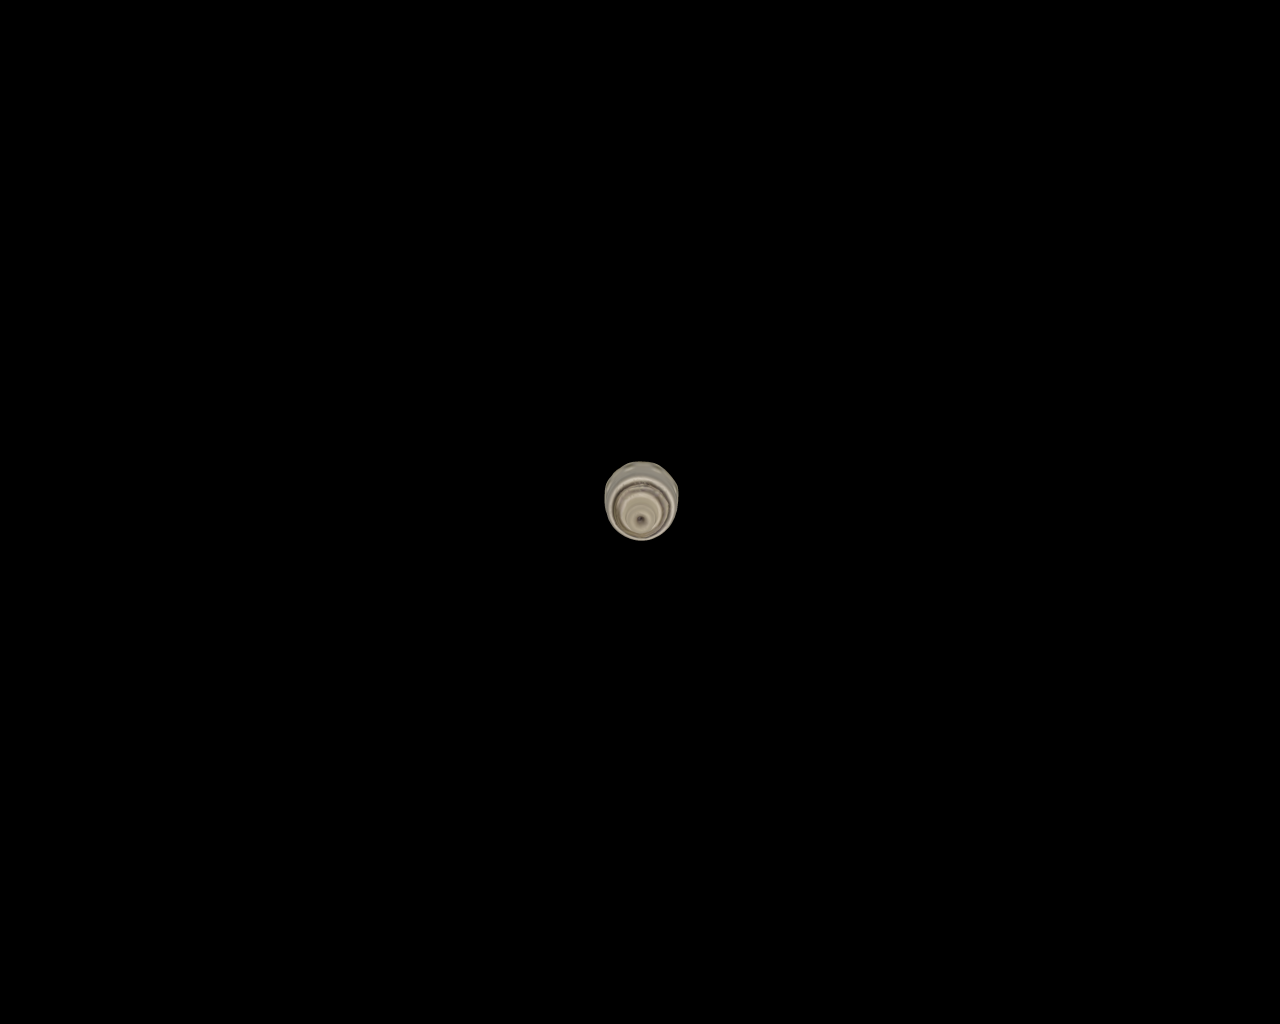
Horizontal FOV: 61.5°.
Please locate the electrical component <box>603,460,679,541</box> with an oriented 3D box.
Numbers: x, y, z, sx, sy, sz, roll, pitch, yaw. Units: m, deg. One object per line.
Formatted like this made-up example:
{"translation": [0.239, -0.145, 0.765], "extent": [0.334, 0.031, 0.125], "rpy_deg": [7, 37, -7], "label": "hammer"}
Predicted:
{"translation": [0.001, -0.003, 0.650], "extent": [0.048, 0.048, 0.062], "rpy_deg": [0, 16, 0], "label": "electrical component"}
